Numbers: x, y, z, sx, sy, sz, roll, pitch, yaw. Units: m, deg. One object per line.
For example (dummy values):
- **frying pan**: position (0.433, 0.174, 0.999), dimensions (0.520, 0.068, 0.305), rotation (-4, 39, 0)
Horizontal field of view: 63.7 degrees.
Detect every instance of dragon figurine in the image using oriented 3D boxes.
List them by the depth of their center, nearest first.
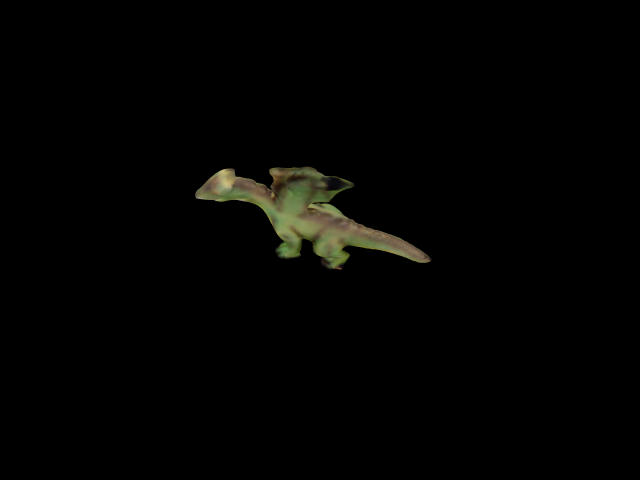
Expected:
- **dragon figurine**: position (0.003, -0.043, 0.850), dimensions (0.410, 0.124, 0.239), rotation (10, -17, 3)
